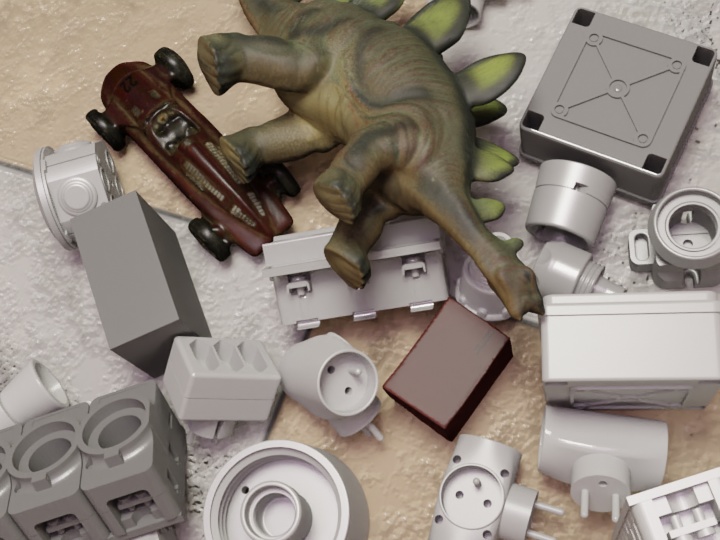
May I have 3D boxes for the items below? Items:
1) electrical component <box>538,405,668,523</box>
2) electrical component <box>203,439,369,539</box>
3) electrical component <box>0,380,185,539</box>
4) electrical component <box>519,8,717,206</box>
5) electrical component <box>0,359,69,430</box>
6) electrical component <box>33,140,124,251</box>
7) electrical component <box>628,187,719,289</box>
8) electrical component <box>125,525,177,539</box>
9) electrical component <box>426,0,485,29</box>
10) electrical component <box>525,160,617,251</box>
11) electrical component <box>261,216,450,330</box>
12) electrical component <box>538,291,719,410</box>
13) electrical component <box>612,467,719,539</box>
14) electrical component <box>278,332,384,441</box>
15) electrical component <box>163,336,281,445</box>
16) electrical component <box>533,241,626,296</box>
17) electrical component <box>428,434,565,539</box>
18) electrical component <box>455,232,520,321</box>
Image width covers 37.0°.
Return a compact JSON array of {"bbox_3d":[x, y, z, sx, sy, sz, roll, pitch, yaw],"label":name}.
[{"bbox_3d":[0.152,0.125,0.680,0.077,0.043,0.079,7,42,8],"label":"electrical component"},{"bbox_3d":[-0.052,0.164,0.713,0.108,0.060,0.108,-4,70,10],"label":"electrical component"},{"bbox_3d":[-0.200,0.140,0.729,0.150,0.061,0.089,-19,35,4],"label":"electrical component"},{"bbox_3d":[0.184,-0.117,0.770,0.109,0.056,0.108,23,76,18],"label":"electrical component"},{"bbox_3d":[-0.248,0.098,0.783,0.055,0.045,0.045,-36,68,-2],"label":"electrical component"},{"bbox_3d":[-0.212,-0.059,0.814,0.051,0.080,0.080,-16,68,0],"label":"electrical component"},{"bbox_3d":[0.224,-0.022,0.728,0.078,0.057,0.058,-3,70,10],"label":"electrical component"},{"bbox_3d":[-0.155,0.194,0.731,0.055,0.045,0.045,-23,68,2],"label":"electrical component"},{"bbox_3d":[0.095,-0.231,0.835,0.079,0.043,0.077,4,71,13],"label":"electrical component"},{"bbox_3d":[0.146,-0.044,0.754,0.055,0.055,0.047,17,78,16],"label":"electrical component"},{"bbox_3d":[0.000,0.000,0.757,0.121,0.078,0.063,-9,98,8],"label":"electrical component"},{"bbox_3d":[0.170,0.055,0.684,0.109,0.108,0.056,-2,73,11],"label":"electrical component"},{"bbox_3d":[0.205,0.152,0.600,0.105,0.186,0.060,-19,68,4],"label":"electrical component"},{"bbox_3d":[-0.012,0.086,0.731,0.044,0.077,0.079,-43,106,-17],"label":"electrical component"},{"bbox_3d":[-0.101,0.091,0.749,0.047,0.066,0.076,53,131,50],"label":"electrical component"},{"bbox_3d":[0.150,0.008,0.739,0.062,0.043,0.043,25,77,17],"label":"electrical component"},{"bbox_3d":[0.091,0.155,0.697,0.079,0.044,0.077,14,74,16],"label":"electrical component"},{"bbox_3d":[0.092,0.001,0.739,0.048,0.062,0.048,2,48,-2],"label":"electrical component"}]
